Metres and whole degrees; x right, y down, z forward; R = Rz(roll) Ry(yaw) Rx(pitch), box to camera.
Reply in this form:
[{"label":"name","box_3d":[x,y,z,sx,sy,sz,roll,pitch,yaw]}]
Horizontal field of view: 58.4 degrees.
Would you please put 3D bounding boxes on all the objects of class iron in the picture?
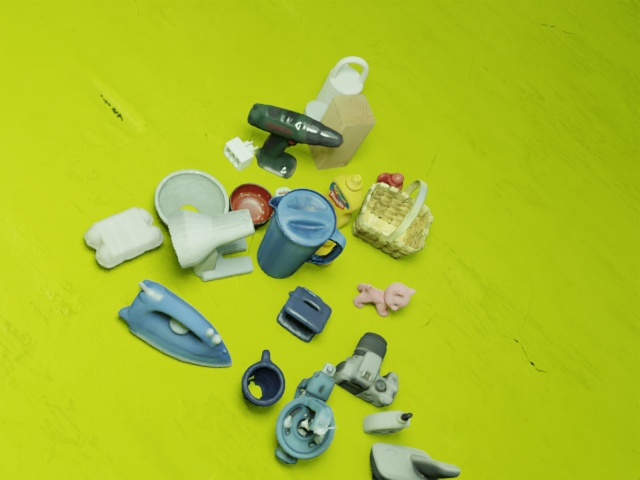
[{"label":"iron","box_3d":[-0.277,0.173,1.177,0.258,0.141,0.119,33,59,-4]}]

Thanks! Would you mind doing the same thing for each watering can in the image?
[{"label":"watering can","box_3d":[0.069,-0.417,1.551,0.101,0.193,0.173,-14,72,-25]}]

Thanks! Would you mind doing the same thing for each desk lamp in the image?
[{"label":"desk lamp","box_3d":[-0.231,0.003,1.232,0.204,0.213,0.118,-10,70,-24]}]

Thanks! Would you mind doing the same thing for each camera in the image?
[{"label":"camera","box_3d":[0.120,0.287,1.299,0.143,0.100,0.137,32,59,-4]}]

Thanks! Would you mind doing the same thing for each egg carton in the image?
[{"label":"egg carton","box_3d":[-0.425,-0.006,1.246,0.151,0.069,0.107,-29,79,-29]}]

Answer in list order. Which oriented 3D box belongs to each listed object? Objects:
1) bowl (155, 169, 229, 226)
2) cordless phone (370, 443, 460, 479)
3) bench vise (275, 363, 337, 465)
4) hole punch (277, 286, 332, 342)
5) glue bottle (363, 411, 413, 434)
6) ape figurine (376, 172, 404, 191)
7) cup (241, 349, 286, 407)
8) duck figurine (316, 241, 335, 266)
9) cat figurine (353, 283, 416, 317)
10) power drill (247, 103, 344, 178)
[{"label":"bowl","box_3d":[-0.298,-0.075,1.323,0.168,0.074,0.167,8,64,-17]},{"label":"cordless phone","box_3d":[0.195,0.470,1.194,0.148,0.185,0.094,12,63,-15]},{"label":"bench vise","box_3d":[-0.020,0.338,1.153,0.122,0.219,0.207,13,62,-14]},{"label":"hole punch","box_3d":[-0.032,0.161,1.305,0.109,0.091,0.101,35,59,-2]},{"label":"glue bottle","box_3d":[0.156,0.387,1.224,0.078,0.173,0.037,9,63,-16]},{"label":"ape figurine","box_3d":[0.194,-0.152,1.535,0.076,0.092,0.078,-2,67,-21]},{"label":"cup","box_3d":[-0.126,0.296,1.205,0.092,0.095,0.118,10,63,-16]},{"label":"duck figurine","box_3d":[0.013,0.005,1.397,0.078,0.086,0.104,-1,67,-21]},{"label":"cat figurine","box_3d":[0.160,0.132,1.376,0.128,0.117,0.067,19,61,-11]},{"label":"power drill","box_3d":[-0.075,-0.242,1.407,0.230,0.208,0.076,23,60,-9]}]
